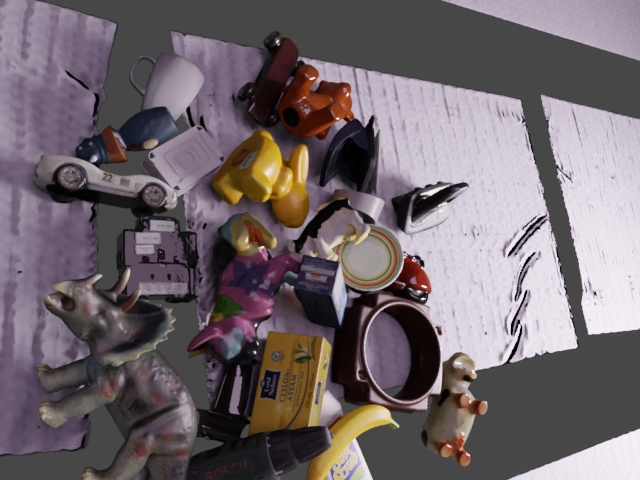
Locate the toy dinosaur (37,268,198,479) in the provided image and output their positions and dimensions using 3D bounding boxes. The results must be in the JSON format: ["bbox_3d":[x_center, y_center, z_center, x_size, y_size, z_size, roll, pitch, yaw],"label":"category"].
[{"bbox_3d":[-0.236,0.223,0.711,0.192,0.131,0.404,-30,103,-13],"label":"toy dinosaur"}]

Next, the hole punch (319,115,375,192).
[{"bbox_3d":[0.053,-0.161,1.024,0.092,0.142,0.116,8,54,-2],"label":"hole punch"}]

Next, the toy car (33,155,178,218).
[{"bbox_3d":[-0.313,-0.077,0.798,0.201,0.073,0.056,12,70,-29],"label":"toy car"}]

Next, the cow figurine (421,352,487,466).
[{"bbox_3d":[0.248,0.309,1.022,0.085,0.127,0.195,25,78,-23],"label":"cow figurine"}]

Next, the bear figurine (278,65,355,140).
[{"bbox_3d":[0.015,-0.261,1.010,0.196,0.132,0.120,-34,91,-44],"label":"bear figurine"}]

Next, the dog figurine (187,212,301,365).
[{"bbox_3d":[-0.139,0.085,0.840,0.191,0.108,0.219,44,66,4],"label":"dog figurine"}]

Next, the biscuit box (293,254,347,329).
[{"bbox_3d":[0.006,0.090,0.879,0.063,0.202,0.059,11,68,10],"label":"biscuit box"}]

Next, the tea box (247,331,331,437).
[{"bbox_3d":[-0.045,0.237,0.852,0.098,0.068,0.169,3,68,15],"label":"tea box"}]

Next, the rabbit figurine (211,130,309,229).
[{"bbox_3d":[-0.082,-0.097,0.945,0.173,0.122,0.162,46,47,-29],"label":"rabbit figurine"}]

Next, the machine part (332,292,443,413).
[{"bbox_3d":[0.129,0.207,0.985,0.201,0.087,0.201,18,66,-26],"label":"machine part"}]

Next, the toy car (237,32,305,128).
[{"bbox_3d":[-0.093,-0.301,1.014,0.089,0.053,0.202,42,58,-39],"label":"toy car"}]

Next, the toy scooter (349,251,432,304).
[{"bbox_3d":[0.140,0.050,1.046,0.184,0.075,0.135,16,67,-22],"label":"toy scooter"}]

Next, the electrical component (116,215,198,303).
[{"bbox_3d":[-0.248,0.029,0.819,0.115,0.058,0.134,5,73,-33],"label":"electrical component"}]

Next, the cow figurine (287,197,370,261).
[{"bbox_3d":[-0.003,-0.003,0.948,0.167,0.068,0.098,-33,81,-1],"label":"cow figurine"}]

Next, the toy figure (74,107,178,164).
[{"bbox_3d":[-0.297,-0.154,0.826,0.154,0.064,0.057,-26,126,-6],"label":"toy figure"}]

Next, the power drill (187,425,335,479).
[{"bbox_3d":[-0.079,0.377,0.760,0.232,0.086,0.207,-9,98,3],"label":"power drill"}]

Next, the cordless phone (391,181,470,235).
[{"bbox_3d":[0.248,-0.085,1.085,0.146,0.184,0.088,-17,81,-34],"label":"cordless phone"}]

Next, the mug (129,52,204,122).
[{"bbox_3d":[-0.259,-0.246,0.880,0.109,0.081,0.107,28,72,-28],"label":"mug"}]

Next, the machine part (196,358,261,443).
[{"bbox_3d":[-0.140,0.244,0.836,0.084,0.039,0.139,24,65,-15],"label":"machine part"}]
